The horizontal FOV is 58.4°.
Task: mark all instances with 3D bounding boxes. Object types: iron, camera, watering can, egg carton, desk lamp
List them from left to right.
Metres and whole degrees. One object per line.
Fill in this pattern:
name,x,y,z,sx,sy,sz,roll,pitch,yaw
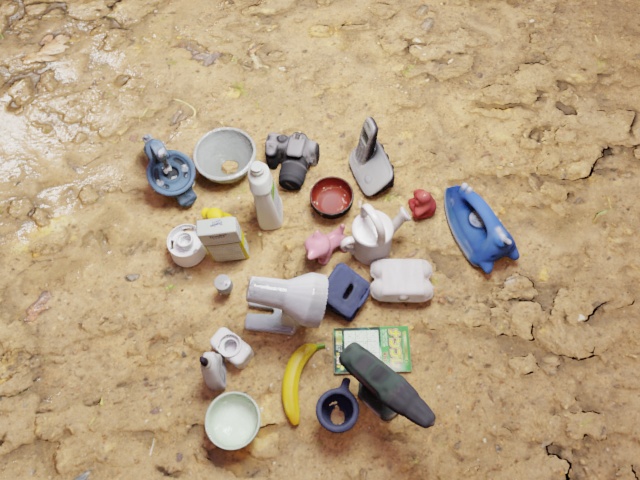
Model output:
desk lamp,-0.079,0.142,1.280,0.203,0.214,0.118,4,66,5
camera,-0.081,-0.208,1.501,0.143,0.101,0.137,9,66,7
watering can,0.130,-0.026,1.358,0.100,0.194,0.173,40,73,18
egg carton,0.195,0.098,1.368,0.150,0.069,0.107,-1,66,2
iron,0.382,-0.056,1.390,0.119,0.141,0.258,-26,67,-9

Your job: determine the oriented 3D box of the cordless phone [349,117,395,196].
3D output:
cordless phone,0.134,-0.211,1.446,0.094,0.185,0.147,-23,67,-8

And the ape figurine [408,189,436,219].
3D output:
ape figurine,0.257,-0.097,1.441,0.076,0.092,0.078,22,69,12

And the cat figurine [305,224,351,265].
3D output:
cat figurine,0.013,0.005,1.391,0.128,0.118,0.067,-34,69,-12

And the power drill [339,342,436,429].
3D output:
power drill,0.137,0.315,1.196,0.229,0.208,0.076,39,73,18

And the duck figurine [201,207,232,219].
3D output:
duck figurine,-0.255,-0.047,1.443,0.104,0.086,0.077,27,70,14

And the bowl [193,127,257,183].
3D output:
bowl,-0.248,-0.213,1.524,0.167,0.075,0.167,-1,66,2

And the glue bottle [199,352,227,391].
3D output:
glue bottle,-0.237,0.278,1.248,0.037,0.173,0.078,-5,65,1

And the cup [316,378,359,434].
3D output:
cup,0.042,0.362,1.241,0.091,0.095,0.118,15,67,9

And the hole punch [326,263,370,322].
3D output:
hole punch,0.061,0.122,1.351,0.101,0.091,0.109,28,70,14

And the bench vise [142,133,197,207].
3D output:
bench vise,-0.406,-0.197,1.444,0.207,0.220,0.122,34,72,16
